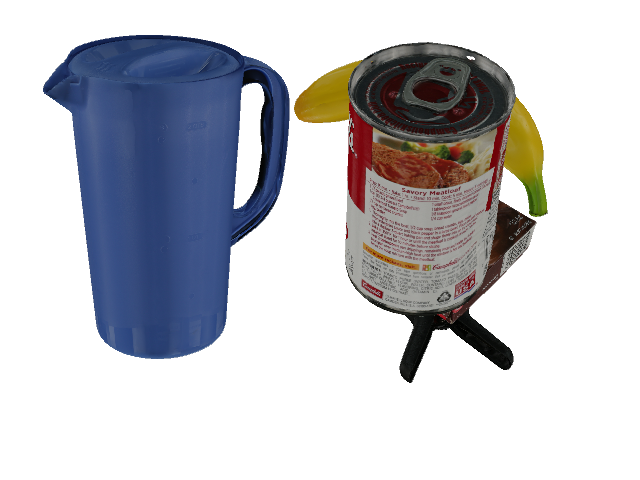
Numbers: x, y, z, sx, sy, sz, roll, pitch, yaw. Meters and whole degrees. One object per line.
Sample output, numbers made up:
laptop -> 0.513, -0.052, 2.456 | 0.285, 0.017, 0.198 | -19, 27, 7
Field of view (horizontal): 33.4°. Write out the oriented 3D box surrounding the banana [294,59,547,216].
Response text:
banana -> 0.063, -0.080, 0.663 | 0.198, 0.070, 0.037 | 27, 9, 36

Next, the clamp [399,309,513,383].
clamp -> 0.140, 0.083, 1.156 | 0.120, 0.171, 0.039 | 4, -43, -7

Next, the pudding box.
pudding box -> 0.108, 0.004, 0.878 | 0.090, 0.039, 0.113 | 35, 56, 27

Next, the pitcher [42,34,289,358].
pitcher -> -0.118, -0.035, 0.847 | 0.149, 0.243, 0.144 | 12, 27, 18

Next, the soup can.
soup can -> 0.045, -0.025, 0.466 | 0.068, 0.102, 0.068 | 0, 43, 0
